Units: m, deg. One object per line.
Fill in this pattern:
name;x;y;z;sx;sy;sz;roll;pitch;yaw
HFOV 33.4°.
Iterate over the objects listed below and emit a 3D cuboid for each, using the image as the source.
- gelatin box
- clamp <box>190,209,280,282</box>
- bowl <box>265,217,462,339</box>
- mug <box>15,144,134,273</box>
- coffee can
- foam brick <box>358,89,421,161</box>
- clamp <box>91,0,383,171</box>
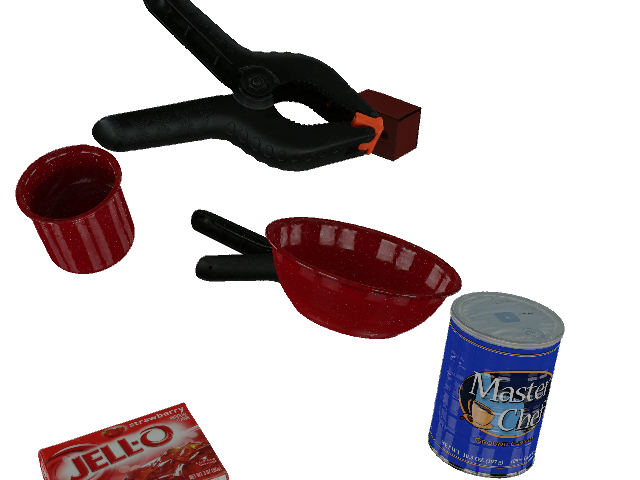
gelatin box;-0.103;0.130;0.585;0.089;0.030;0.073;-15;29;-20
clamp;-0.041;0.026;1.122;0.210;0.036;0.164;16;18;-7
bowl;0.028;0.035;0.851;0.162;0.055;0.162;14;16;-4
mug;-0.214;-0.033;0.958;0.093;0.117;0.081;-6;-41;3
coffee can;0.160;0.132;0.986;0.103;0.140;0.103;6;22;-3
foam brick;0.068;-0.133;1.220;0.078;0.053;0.051;24;36;30
clamp;-0.046;-0.096;0.652;0.171;0.120;0.039;9;-21;-13
